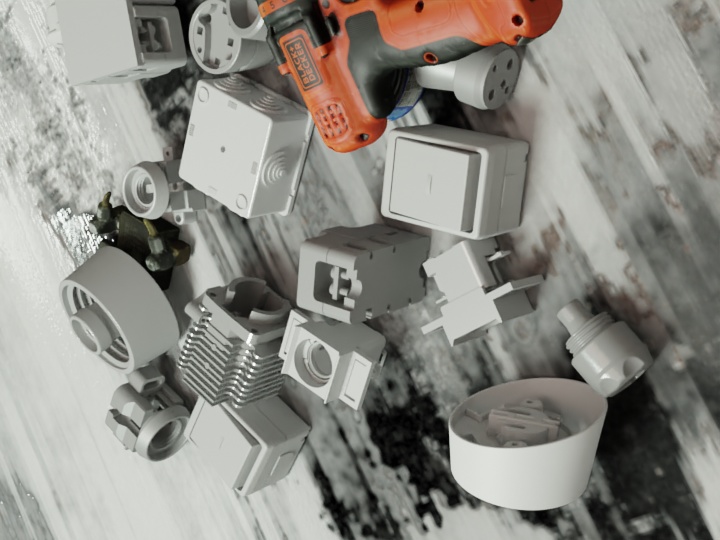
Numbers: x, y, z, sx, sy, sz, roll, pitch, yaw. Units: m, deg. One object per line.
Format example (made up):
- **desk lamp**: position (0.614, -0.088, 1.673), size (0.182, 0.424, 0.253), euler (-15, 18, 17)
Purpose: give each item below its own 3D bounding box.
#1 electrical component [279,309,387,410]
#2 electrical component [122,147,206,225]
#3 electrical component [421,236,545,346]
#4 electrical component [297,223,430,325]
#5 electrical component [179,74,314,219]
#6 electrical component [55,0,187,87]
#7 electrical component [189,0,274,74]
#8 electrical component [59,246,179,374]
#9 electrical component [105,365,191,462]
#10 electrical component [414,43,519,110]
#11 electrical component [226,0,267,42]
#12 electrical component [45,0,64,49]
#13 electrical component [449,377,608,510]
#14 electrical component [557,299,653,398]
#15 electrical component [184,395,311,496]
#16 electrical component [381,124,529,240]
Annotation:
- **electrical component**: position (-0.018, 0.063, 0.806), size (0.081, 0.064, 0.042), euler (32, 117, 29)
- **electrical component**: position (-0.164, -0.069, 0.899), size (0.048, 0.055, 0.066), euler (2, 101, 38)
- **electrical component**: position (0.078, 0.012, 0.734), size (0.081, 0.042, 0.063), euler (-31, 77, 38)
- **electrical component**: position (0.000, 0.000, 0.761), size (0.056, 0.089, 0.050), euler (17, 110, 35)
- **electrical component**: position (-0.091, -0.096, 0.839), size (0.100, 0.048, 0.099), euler (31, 118, 30)
- **electrical component**: position (-0.201, -0.235, 0.888), size (0.089, 0.062, 0.150), euler (-6, 96, 39)
- **electrical component**: position (-0.095, -0.179, 0.825), size (0.055, 0.047, 0.055), euler (9, 105, 37)
- **electrical component**: position (-0.216, 0.040, 0.935), size (0.108, 0.060, 0.108), euler (32, 144, 27)
- **electrical component**: position (-0.186, 0.134, 0.960), size (0.057, 0.058, 0.078), euler (39, 121, 29)
- **electrical component**: position (0.070, -0.133, 0.706), size (0.055, 0.045, 0.045), euler (28, 116, 31)
- **electrical component**: position (-0.036, -0.223, 0.753), size (0.052, 0.074, 0.138), euler (49, 126, 36)
- **electrical component**: position (-0.255, -0.228, 0.945), size (0.048, 0.048, 0.062), euler (-11, 86, 39)
- **electrical component**: position (0.107, 0.108, 0.698), size (0.099, 0.099, 0.064), euler (18, 117, 35)
- **electrical component**: position (0.151, 0.047, 0.682), size (0.062, 0.043, 0.043), euler (52, 126, 20)
- **electrical component**: position (-0.101, 0.130, 0.888), size (0.096, 0.061, 0.061), euler (41, 122, 24)
- **electrical component**: position (0.055, -0.062, 0.722), size (0.096, 0.061, 0.061), euler (17, 110, 35)
